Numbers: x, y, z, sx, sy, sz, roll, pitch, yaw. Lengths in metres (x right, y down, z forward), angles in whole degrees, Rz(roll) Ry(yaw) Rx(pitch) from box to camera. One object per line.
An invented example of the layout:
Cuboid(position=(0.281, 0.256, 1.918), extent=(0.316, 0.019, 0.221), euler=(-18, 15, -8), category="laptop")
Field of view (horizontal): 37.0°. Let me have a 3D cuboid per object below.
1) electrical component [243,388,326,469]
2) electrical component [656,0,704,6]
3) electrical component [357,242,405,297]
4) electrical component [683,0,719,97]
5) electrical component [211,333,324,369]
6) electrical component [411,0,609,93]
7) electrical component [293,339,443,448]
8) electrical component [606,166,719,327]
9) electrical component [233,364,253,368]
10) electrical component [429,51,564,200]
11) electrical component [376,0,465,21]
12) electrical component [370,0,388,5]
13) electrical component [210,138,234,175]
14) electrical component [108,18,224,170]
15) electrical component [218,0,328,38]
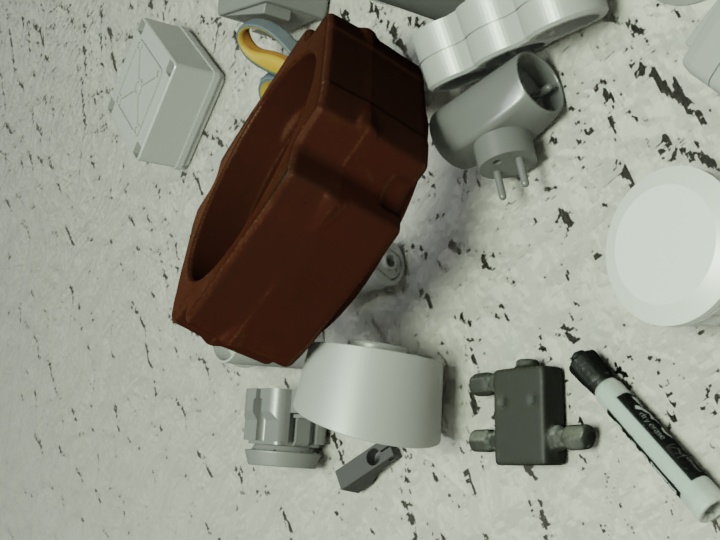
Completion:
Cuboid(position=(-0.057, 0.120, 0.816), extent=(0.078, 0.058, 0.057), euler=(-9, 74, 51), category="electrical component")
Cuboid(position=(0.173, -0.204, 0.588), extent=(0.099, 0.064, 0.099), euler=(-35, 43, 41), category="electrical component")
Cuboid(position=(0.000, 0.000, 0.777), extent=(0.065, 0.044, 0.044), euler=(-16, 71, 46), category="electrical component")
Cuboid(position=(0.202, -0.110, 0.512), extent=(0.061, 0.062, 0.096), euler=(53, 125, 43), category="electrical component")
Cuboid(position=(-0.068, 0.035, 0.829), extent=(0.043, 0.077, 0.079), euler=(13, 94, 53), category="electrical component")
Cuboid(position=(0.084, -0.168, 0.669), extent=(0.138, 0.052, 0.073), euler=(-20, 89, 50), category="electrical component")
Cuboid(position=(0.007, 0.080, 0.706), extent=(0.099, 0.099, 0.064), euler=(-2, 76, 53), category="electrical component")
Cuboid(position=(0.170, -0.010, 0.545), extent=(0.080, 0.051, 0.080), euler=(-13, 73, 51), category="electrical component")
Cuboid(position=(-0.100, 0.050, 0.896), extent=(0.055, 0.048, 0.066), euler=(48, 121, 55), category="electrical component")
Cuboid(position=(0.088, -0.083, 0.670), extent=(0.077, 0.044, 0.079), euler=(-31, 61, 42), category="electrical component")
Cuboid(position=(0.048, -0.211, 0.721), extent=(0.043, 0.077, 0.079), euler=(47, 120, 46), category="electrical component")
Cuboid(position=(0.023, -0.245, 0.780), extent=(0.095, 0.054, 0.059), euler=(-54, 45, 32), category="electrical component")
Cuboid(position=(-0.067, -0.084, 0.865), extent=(0.077, 0.066, 0.047), euler=(-39, 50, 12), category="electrical component")
Cuboid(position=(-0.191, -0.172, 1.048), extent=(0.108, 0.056, 0.108), euler=(53, 125, 43), category="electrical component")
Cuboid(position=(-0.076, -0.233, 0.902), extent=(0.096, 0.062, 0.061), euler=(3, 86, 53), category="electrical component")
